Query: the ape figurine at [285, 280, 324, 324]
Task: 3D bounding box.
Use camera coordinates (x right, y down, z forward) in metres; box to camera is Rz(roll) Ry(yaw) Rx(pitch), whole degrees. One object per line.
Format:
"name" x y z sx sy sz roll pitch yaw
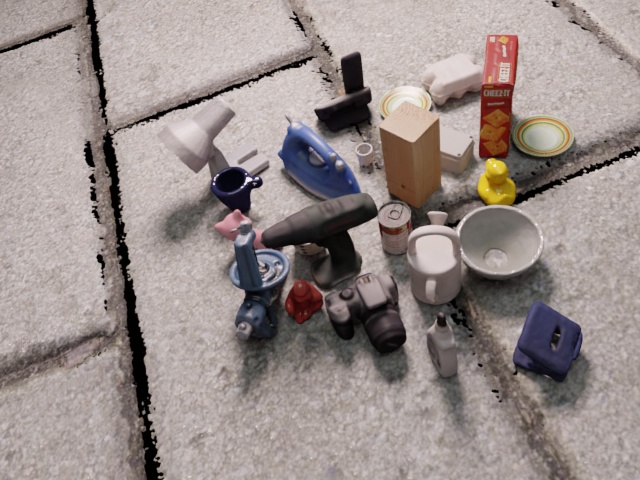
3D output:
"ape figurine" -0.034 0.111 1.129 0.077 0.092 0.076 -4 55 10

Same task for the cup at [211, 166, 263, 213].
"cup" -0.180 -0.109 1.315 0.117 0.095 0.091 -8 54 7

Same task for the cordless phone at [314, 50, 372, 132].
"cordless phone" 0.049 -0.370 1.394 0.147 0.185 0.094 -26 54 -7

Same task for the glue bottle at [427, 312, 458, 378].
"glue bottle" 0.210 0.170 0.983 0.037 0.173 0.078 -20 53 -2

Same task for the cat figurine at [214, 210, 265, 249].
"cat figurine" -0.155 -0.016 1.230 0.127 0.118 0.067 13 59 21

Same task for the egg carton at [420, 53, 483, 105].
"egg carton" 0.332 -0.402 1.427 0.150 0.069 0.107 -22 54 -4

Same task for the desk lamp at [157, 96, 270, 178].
"desk lamp" -0.248 -0.219 1.334 0.203 0.214 0.117 -37 56 -14

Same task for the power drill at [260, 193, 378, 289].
"power drill" 0.010 0.004 1.122 0.230 0.209 0.075 -28 54 -8

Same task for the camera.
"camera" 0.093 0.142 1.074 0.143 0.101 0.136 -22 53 -3

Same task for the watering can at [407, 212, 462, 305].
"watering can" 0.212 0.026 1.072 0.101 0.194 0.172 -15 53 2

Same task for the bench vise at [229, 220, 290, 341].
"bench vise" -0.117 0.078 1.091 0.121 0.220 0.207 -12 54 4

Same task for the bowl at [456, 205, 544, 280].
"bowl" 0.348 0.016 1.124 0.167 0.075 0.167 -6 54 8

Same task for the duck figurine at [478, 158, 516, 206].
"duck figurine" 0.375 -0.126 1.211 0.077 0.086 0.104 -15 53 2

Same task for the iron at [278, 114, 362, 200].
"iron" 0.005 -0.183 1.298 0.119 0.142 0.257 -39 56 -15

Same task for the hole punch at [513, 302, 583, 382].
"hole punch" 0.397 0.174 0.991 0.100 0.091 0.109 18 61 23
